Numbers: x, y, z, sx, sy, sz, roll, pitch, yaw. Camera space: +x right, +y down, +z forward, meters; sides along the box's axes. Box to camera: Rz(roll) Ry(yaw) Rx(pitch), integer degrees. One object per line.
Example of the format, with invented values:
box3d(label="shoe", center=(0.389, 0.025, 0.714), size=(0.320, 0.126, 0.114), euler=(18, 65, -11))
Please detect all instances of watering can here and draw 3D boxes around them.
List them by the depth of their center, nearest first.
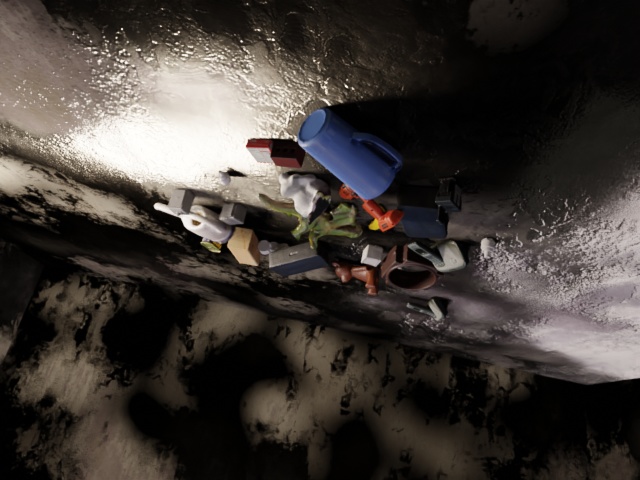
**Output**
box3d(label="watering can", center=(-0.469, -0.076, 1.978), size=(0.349, 0.105, 0.221), euler=(16, 170, 40))

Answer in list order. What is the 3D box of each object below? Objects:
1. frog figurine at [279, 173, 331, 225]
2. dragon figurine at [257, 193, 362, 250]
box3d(label="frog figurine", center=(-0.050, -0.143, 1.555), size=(0.161, 0.124, 0.134), euler=(40, 146, 27))
box3d(label="dragon figurine", center=(0.005, -0.086, 1.700), size=(0.241, 0.125, 0.405), euler=(-20, 148, 26))
